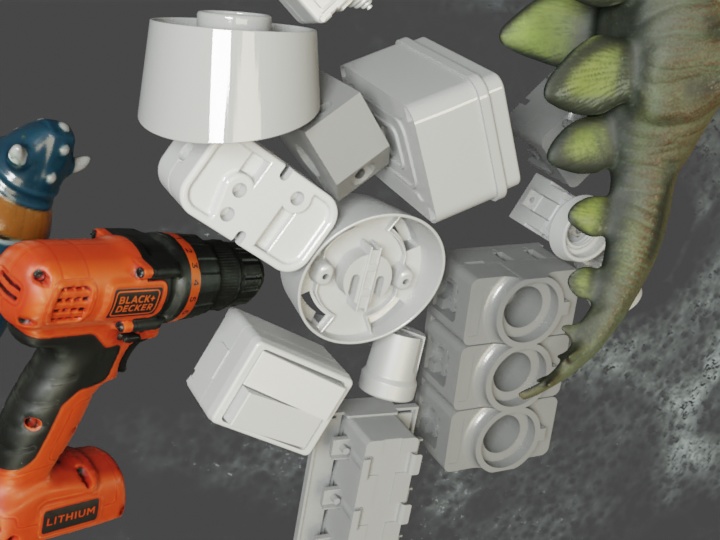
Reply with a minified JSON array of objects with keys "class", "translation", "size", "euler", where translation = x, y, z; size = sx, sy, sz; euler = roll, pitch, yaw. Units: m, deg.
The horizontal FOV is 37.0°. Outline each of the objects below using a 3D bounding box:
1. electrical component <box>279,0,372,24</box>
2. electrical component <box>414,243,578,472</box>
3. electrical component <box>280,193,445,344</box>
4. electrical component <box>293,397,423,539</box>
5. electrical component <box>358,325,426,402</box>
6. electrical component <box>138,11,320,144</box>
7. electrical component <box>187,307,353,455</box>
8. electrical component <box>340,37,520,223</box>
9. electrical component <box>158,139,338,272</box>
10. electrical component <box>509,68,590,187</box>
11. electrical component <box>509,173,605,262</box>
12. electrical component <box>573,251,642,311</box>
[{"class":"electrical component","translation":[-0.028,-0.179,0.585],"size":[0.062,0.061,0.096],"euler":[-45,110,-3]},{"class":"electrical component","translation":[0.097,0.063,0.771],"size":[0.089,0.062,0.150],"euler":[-5,114,-26]},{"class":"electrical component","translation":[0.000,0.000,0.690],"size":[0.099,0.064,0.099],"euler":[-11,117,-23]},{"class":"electrical component","translation":[0.001,0.158,0.763],"size":[0.079,0.063,0.121],"euler":[0,112,-27]},{"class":"electrical component","translation":[0.023,0.063,0.747],"size":[0.040,0.040,0.046],"euler":[8,102,-30]},{"class":"electrical component","translation":[-0.070,-0.107,0.585],"size":[0.099,0.099,0.064],"euler":[-4,107,-26]},{"class":"electrical component","translation":[-0.052,0.077,0.700],"size":[0.096,0.061,0.061],"euler":[27,98,-34]},{"class":"electrical component","translation":[0.041,-0.087,0.642],"size":[0.057,0.113,0.078],"euler":[-23,121,-13]},{"class":"electrical component","translation":[-0.068,-0.048,0.635],"size":[0.095,0.059,0.053],"euler":[34,94,-34]},{"class":"electrical component","translation":[0.153,-0.106,0.725],"size":[0.089,0.056,0.050],"euler":[-45,125,-3]},{"class":"electrical component","translation":[0.144,-0.035,0.753],"size":[0.066,0.055,0.048],"euler":[27,98,-34]},{"class":"electrical component","translation":[0.184,0.005,0.804],"size":[0.040,0.040,0.046],"euler":[-36,117,-8]}]
